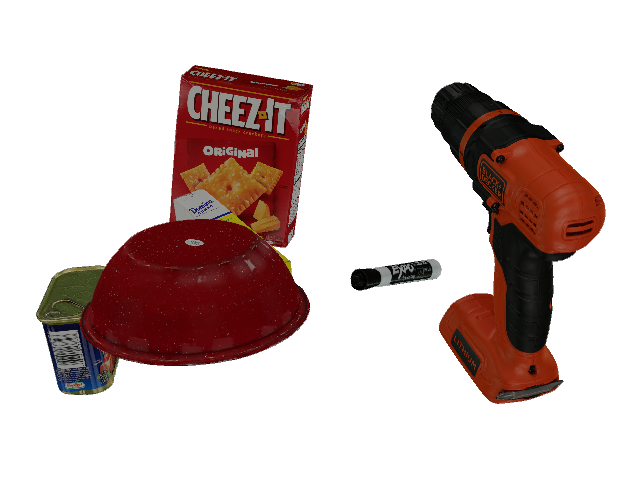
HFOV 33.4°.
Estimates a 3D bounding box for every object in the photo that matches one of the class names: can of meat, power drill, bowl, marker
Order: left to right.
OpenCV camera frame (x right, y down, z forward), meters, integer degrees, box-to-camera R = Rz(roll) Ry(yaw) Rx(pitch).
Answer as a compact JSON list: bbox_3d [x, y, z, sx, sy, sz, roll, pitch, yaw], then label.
[{"bbox_3d":[-0.222,0.084,0.999,0.057,0.084,0.102,-5,25,1],"label":"can of meat"},{"bbox_3d":[-0.088,0.026,0.744,0.162,0.055,0.162,-1,22,0],"label":"bowl"},{"bbox_3d":[0.067,0.030,0.951,0.020,0.020,0.120,0,4,40],"label":"marker"},{"bbox_3d":[0.120,0.002,0.731,0.057,0.188,0.184,-11,35,-14],"label":"power drill"}]

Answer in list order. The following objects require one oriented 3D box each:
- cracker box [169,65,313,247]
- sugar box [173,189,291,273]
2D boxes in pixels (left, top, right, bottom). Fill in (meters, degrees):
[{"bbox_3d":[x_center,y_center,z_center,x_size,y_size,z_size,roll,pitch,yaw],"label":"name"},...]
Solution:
[{"bbox_3d":[-0.107,-0.108,1.402,0.164,0.214,0.072,10,23,7],"label":"cracker box"},{"bbox_3d":[-0.093,0.023,1.148,0.048,0.093,0.176,-23,41,-25],"label":"sugar box"}]
